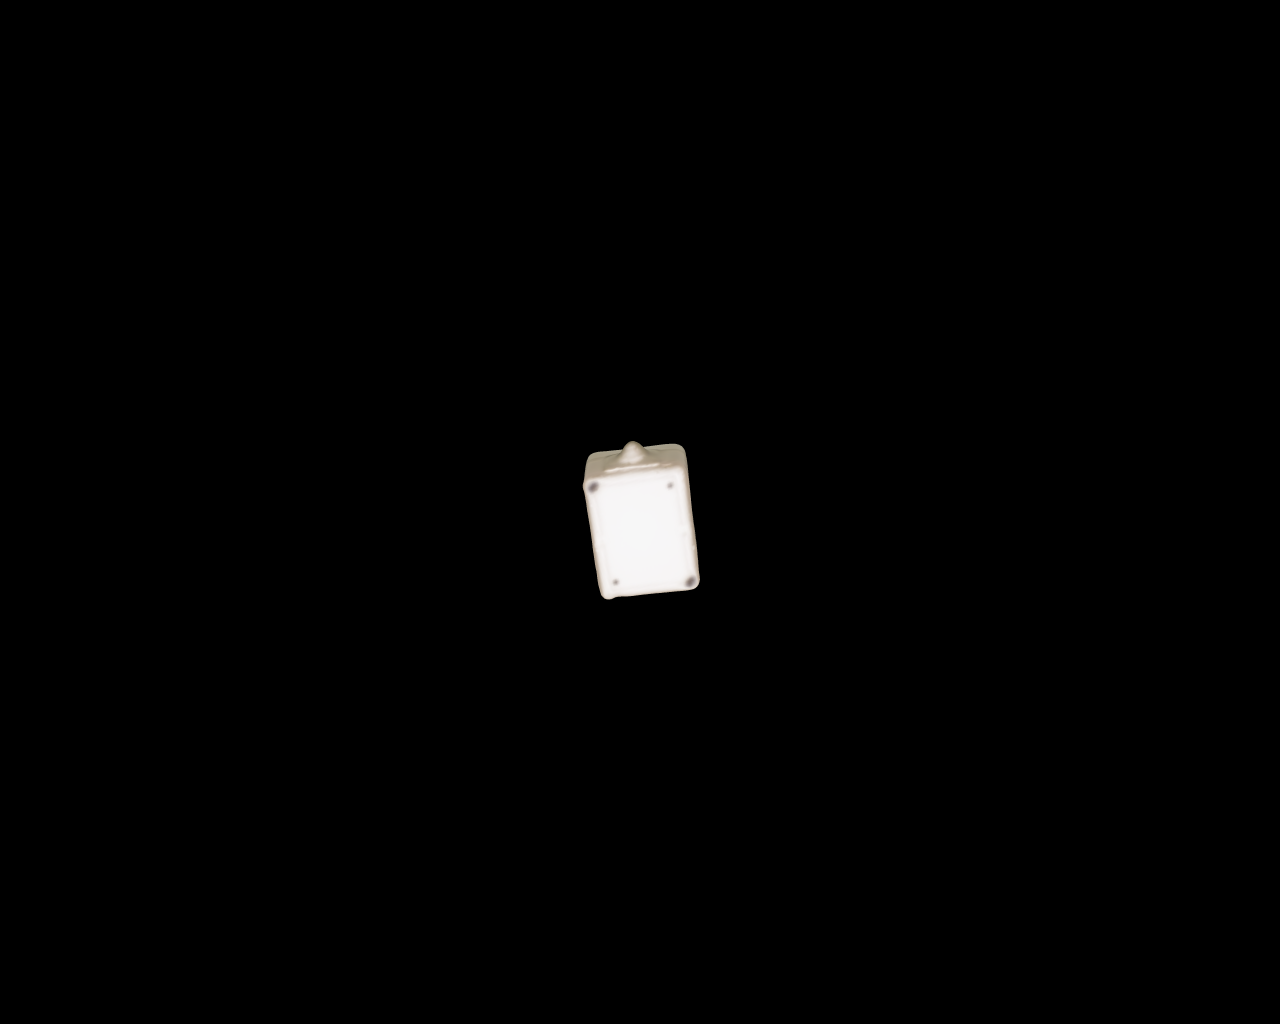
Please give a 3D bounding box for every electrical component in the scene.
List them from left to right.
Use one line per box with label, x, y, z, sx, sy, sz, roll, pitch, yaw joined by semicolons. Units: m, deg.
electrical component;0.001;-0.003;0.650;0.062;0.096;0.061;-7;20;2
